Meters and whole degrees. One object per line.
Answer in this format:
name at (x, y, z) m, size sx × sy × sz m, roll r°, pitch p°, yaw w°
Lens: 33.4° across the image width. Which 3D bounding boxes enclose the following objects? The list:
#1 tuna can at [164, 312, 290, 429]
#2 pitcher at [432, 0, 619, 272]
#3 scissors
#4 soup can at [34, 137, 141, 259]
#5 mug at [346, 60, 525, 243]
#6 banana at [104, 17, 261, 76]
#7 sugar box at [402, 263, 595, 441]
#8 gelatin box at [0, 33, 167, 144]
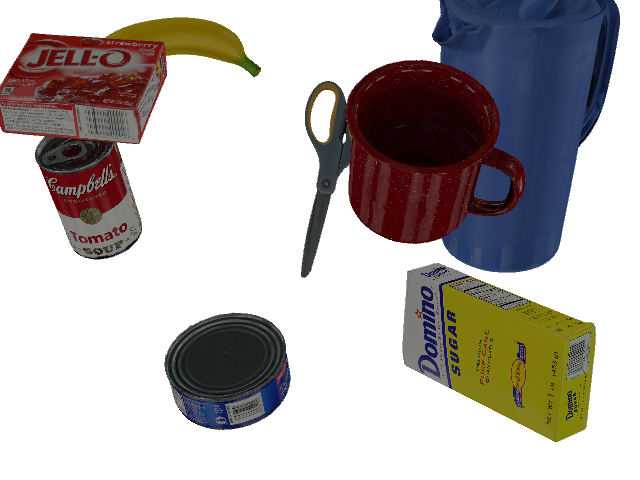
tuna can at (-0.064, 0.092, 0.753) m, size 0.086 × 0.034 × 0.086 m, roll -6°, pitch 38°, yaw 4°
pitcher at (0.173, -0.101, 0.926) m, size 0.149 × 0.243 × 0.145 m, roll 6°, pitch 32°, yaw 12°
scissors at (0.025, -0.063, 1.071) m, size 0.096 × 0.202 × 0.016 m, roll -2°, pitch -12°, yaw 0°
soup can at (-0.198, -0.042, 0.920) m, size 0.068 × 0.102 × 0.068 m, roll -6°, pitch 42°, yaw 5°
mug at (0.071, -0.048, 0.669) m, size 0.117 × 0.093 × 0.081 m, roll 19°, pitch -35°, yaw 11°
banana at (-0.154, -0.194, 1.074) m, size 0.197 × 0.070 × 0.037 m, roll -9°, pitch -38°, yaw -32°
sugar box at (0.142, 0.088, 0.887) m, size 0.048 × 0.093 × 0.176 m, roll -14°, pitch 23°, yaw -39°
gelatin box at (-0.146, -0.095, 0.655) m, size 0.089 × 0.030 × 0.073 m, roll 5°, pitch 43°, yaw 5°
